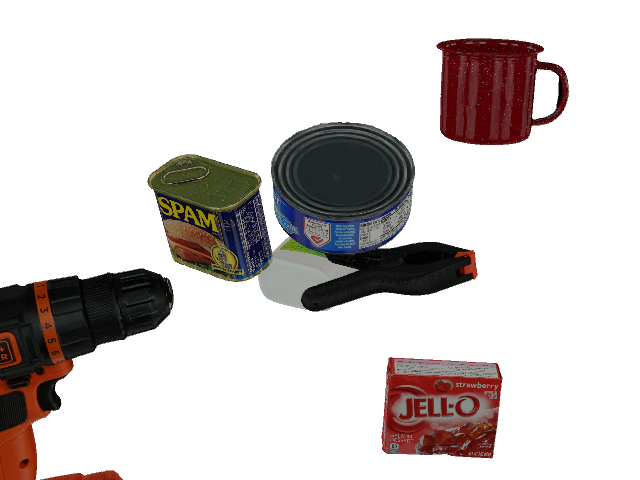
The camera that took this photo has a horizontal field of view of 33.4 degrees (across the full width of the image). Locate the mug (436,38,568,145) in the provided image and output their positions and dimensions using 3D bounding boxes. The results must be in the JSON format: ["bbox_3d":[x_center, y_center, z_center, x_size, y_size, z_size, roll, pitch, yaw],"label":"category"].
[{"bbox_3d":[0.160,-0.131,0.945,0.117,0.081,0.093,5,19,13],"label":"mug"}]

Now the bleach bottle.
[{"bbox_3d":[0.023,-0.008,1.340,0.103,0.068,0.250,12,35,22],"label":"bleach bottle"}]

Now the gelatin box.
[{"bbox_3d":[0.095,0.132,0.841,0.089,0.073,0.030,3,23,1],"label":"gelatin box"}]

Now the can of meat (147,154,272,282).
[{"bbox_3d":[-0.094,-0.018,0.926,0.102,0.084,0.057,19,44,34],"label":"can of meat"}]

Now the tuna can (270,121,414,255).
[{"bbox_3d":[0.013,-0.032,0.645,0.086,0.086,0.034,0,-44,1],"label":"tuna can"}]

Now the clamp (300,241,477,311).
[{"bbox_3d":[0.064,0.034,1.051,0.172,0.039,0.120,-2,33,25],"label":"clamp"}]

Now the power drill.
[{"bbox_3d":[-0.174,0.113,0.695,0.184,0.188,0.057,-12,25,-8],"label":"power drill"}]
